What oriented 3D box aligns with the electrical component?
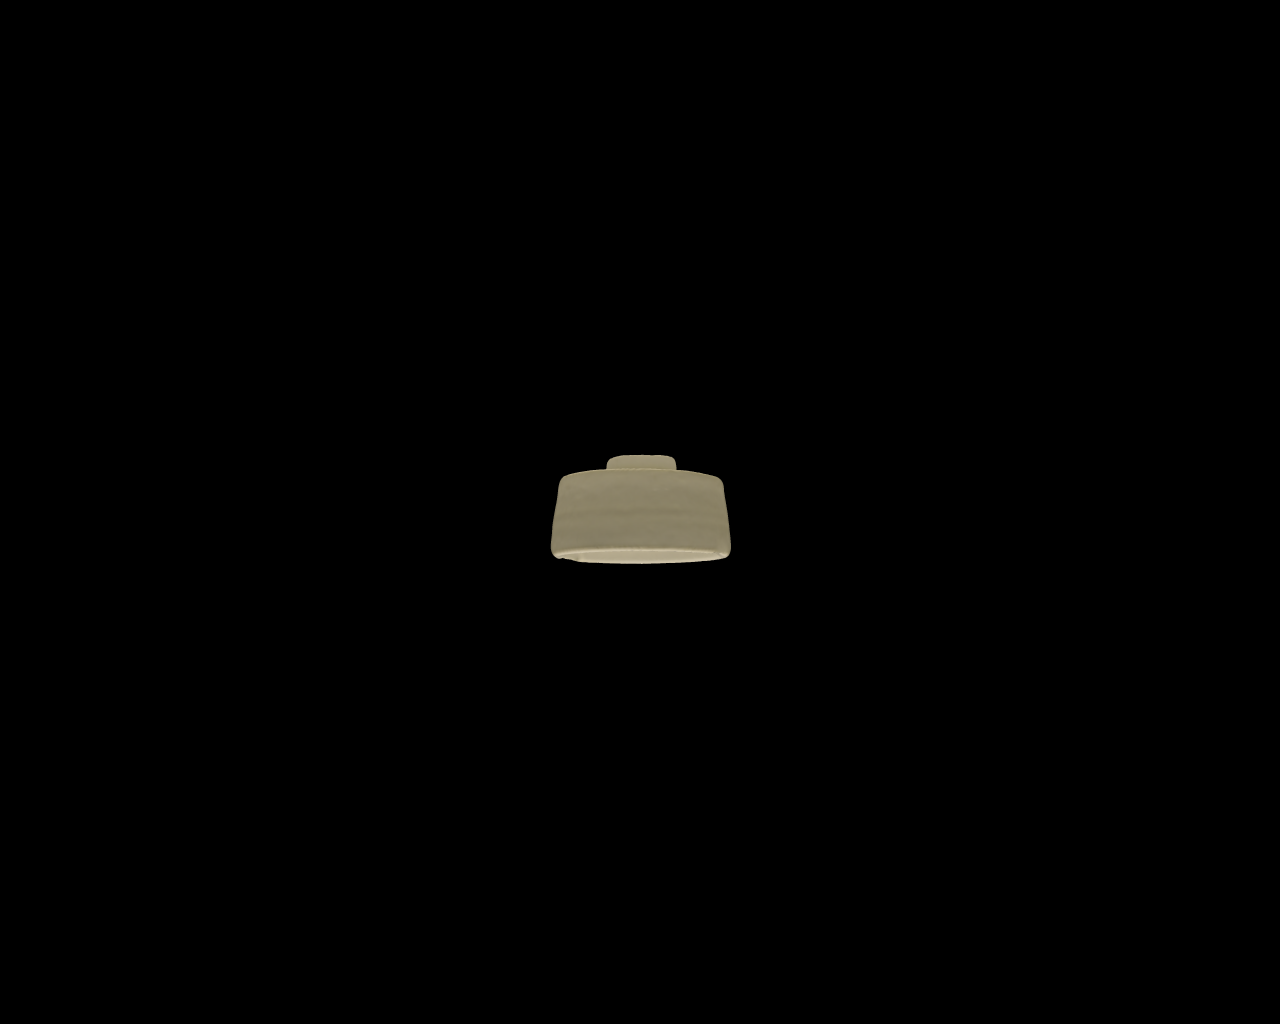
[{"bbox_3d":[0.001,-0.003,0.650,0.108,0.060,0.108,0,-7,0],"label":"electrical component"}]
